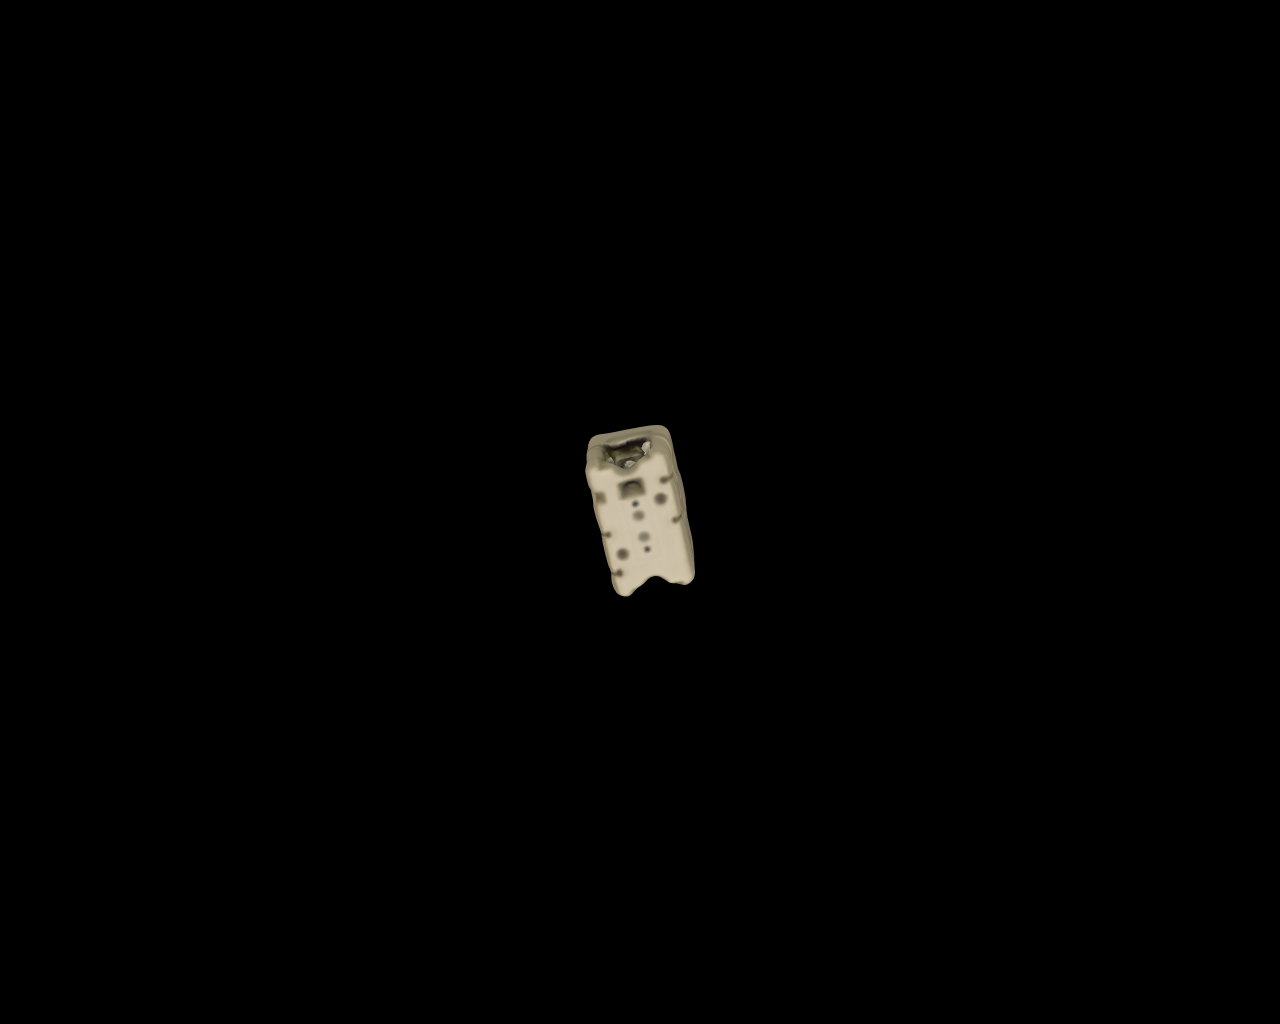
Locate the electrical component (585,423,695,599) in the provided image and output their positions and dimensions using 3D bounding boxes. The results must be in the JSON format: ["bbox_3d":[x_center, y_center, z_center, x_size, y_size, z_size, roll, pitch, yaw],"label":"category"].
[{"bbox_3d":[0.001,-0.003,0.650,0.050,0.089,0.056,-11,24,5],"label":"electrical component"}]
